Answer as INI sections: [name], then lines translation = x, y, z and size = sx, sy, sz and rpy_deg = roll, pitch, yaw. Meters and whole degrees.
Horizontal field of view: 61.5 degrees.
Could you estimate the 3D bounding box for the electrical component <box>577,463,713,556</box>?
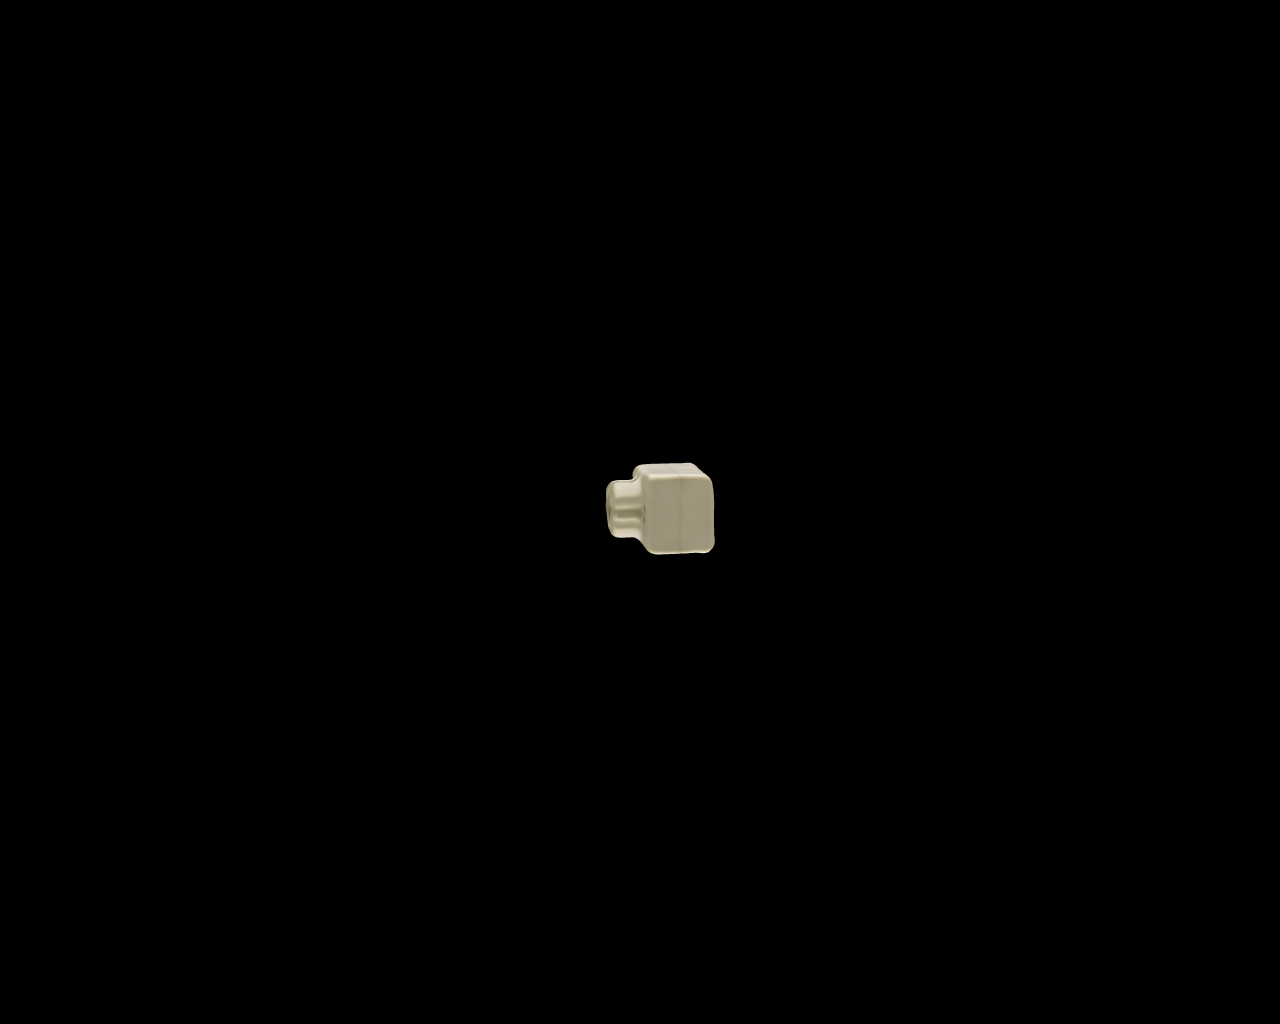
[electrical component]
translation = 0.001, -0.003, 0.650
size = 0.077, 0.047, 0.066
rpy_deg = -1, 9, -7
